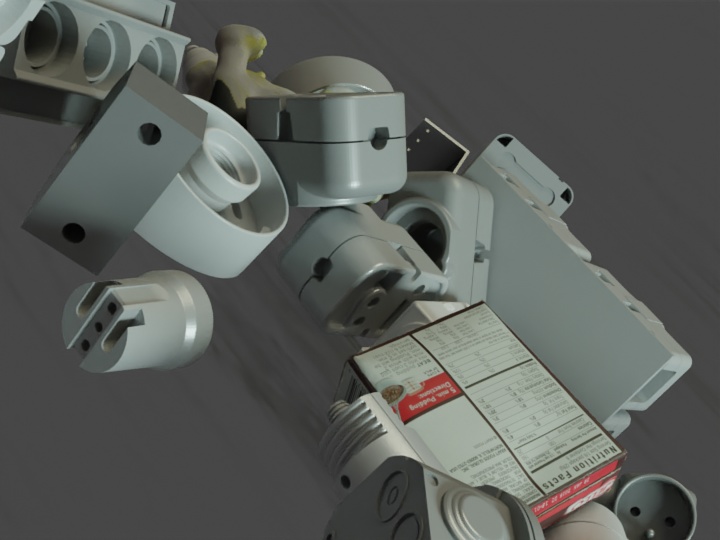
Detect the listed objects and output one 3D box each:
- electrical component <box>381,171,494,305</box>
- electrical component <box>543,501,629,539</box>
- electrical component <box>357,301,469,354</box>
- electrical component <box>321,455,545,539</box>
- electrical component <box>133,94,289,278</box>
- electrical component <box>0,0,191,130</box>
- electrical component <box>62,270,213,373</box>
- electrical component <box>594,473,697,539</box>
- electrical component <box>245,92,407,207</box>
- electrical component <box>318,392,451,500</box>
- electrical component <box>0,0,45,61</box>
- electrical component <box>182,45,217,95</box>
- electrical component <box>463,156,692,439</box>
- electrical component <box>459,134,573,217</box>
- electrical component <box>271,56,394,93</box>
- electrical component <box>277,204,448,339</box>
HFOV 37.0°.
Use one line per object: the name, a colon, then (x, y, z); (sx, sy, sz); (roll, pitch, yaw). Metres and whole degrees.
electrical component: (0.047, -0.014, 0.693); (0.054, 0.095, 0.059); (2, -5, 32)
electrical component: (0.138, 0.161, 0.536); (0.138, 0.052, 0.073); (38, 18, -11)
electrical component: (0.058, 0.063, 0.614); (0.099, 0.048, 0.100); (49, 18, 20)
electrical component: (0.022, 0.108, 0.372); (0.051, 0.080, 0.080); (29, 21, -23)
electrical component: (-0.088, -0.041, 0.564); (0.099, 0.064, 0.099); (38, 30, -27)
electrical component: (-0.152, -0.115, 0.552); (0.063, 0.078, 0.121); (17, 7, 25)
electrical component: (-0.087, 0.021, 0.419); (0.040, 0.040, 0.046); (48, 24, 21)
electrical component: (0.147, 0.137, 0.612); (0.079, 0.043, 0.077); (15, -15, 15)
electrical component: (-0.020, -0.068, 0.600); (0.054, 0.059, 0.095); (-11, 14, -38)
electrical component: (0.012, 0.088, 0.456); (0.081, 0.043, 0.043); (51, 19, 27)
electrical component: (-0.162, -0.122, 0.412); (0.062, 0.150, 0.089); (43, 17, 7)
electrical component: (-0.104, -0.130, 0.742); (0.040, 0.040, 0.078); (24, 25, -44)
electrical component: (0.116, 0.028, 0.718); (0.186, 0.105, 0.060); (51, 19, 28)
electrical component: (0.098, -0.039, 0.822); (0.078, 0.113, 0.057); (42, -2, 1)
electrical component: (-0.020, -0.106, 0.775); (0.099, 0.099, 0.064); (31, 26, -31)
electrical component: (0.000, 0.000, 0.627); (0.059, 0.053, 0.095); (51, 19, 27)
